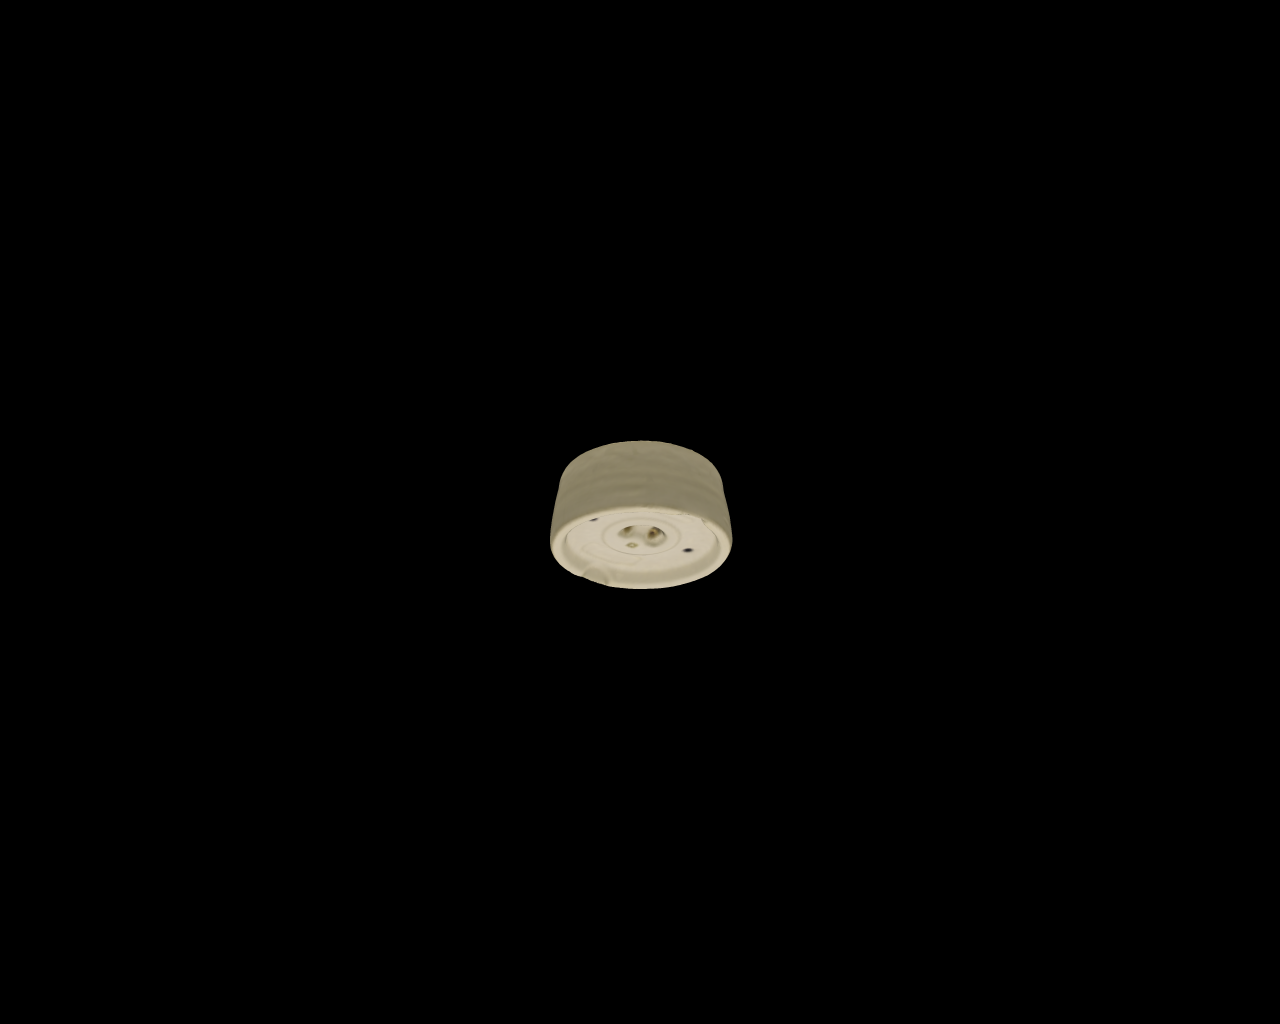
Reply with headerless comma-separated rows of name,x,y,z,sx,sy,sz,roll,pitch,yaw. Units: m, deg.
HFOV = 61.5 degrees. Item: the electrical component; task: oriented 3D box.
electrical component,0.001,-0.003,0.650,0.108,0.060,0.108,0,-29,0
